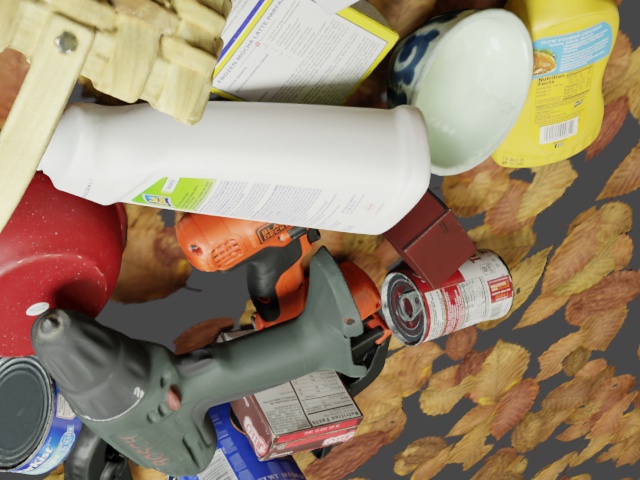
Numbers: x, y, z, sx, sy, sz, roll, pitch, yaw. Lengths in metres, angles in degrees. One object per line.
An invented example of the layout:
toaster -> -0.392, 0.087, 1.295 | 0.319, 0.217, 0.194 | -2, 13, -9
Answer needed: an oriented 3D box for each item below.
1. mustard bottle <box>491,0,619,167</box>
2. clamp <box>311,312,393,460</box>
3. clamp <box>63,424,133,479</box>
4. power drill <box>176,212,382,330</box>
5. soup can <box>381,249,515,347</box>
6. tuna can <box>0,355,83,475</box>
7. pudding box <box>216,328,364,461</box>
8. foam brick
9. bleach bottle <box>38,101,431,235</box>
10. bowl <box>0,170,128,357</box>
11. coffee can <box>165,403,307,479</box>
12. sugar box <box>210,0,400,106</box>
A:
mustard bottle -> 0.176, -0.144, 0.808 | 0.096, 0.058, 0.192 | -15, 139, -9
clamp -> 0.000, 0.138, 0.988 | 0.120, 0.039, 0.172 | 6, 120, -49
clamp -> -0.183, 0.186, 0.853 | 0.164, 0.036, 0.210 | -44, 157, -55
power drill -> -0.005, 0.001, 0.825 | 0.184, 0.057, 0.187 | -29, 141, -8
soup can -> 0.115, 0.051, 0.961 | 0.102, 0.069, 0.069 | -14, 138, -27
tuna can -> -0.210, 0.125, 0.769 | 0.086, 0.086, 0.033 | -47, 143, 14
pudding box -> -0.029, 0.122, 0.885 | 0.089, 0.113, 0.039 | -5, 139, -34
foam brick -> 0.087, -0.006, 0.891 | 0.053, 0.051, 0.078 | -42, 143, -1
bleach bottle -> -0.064, -0.052, 0.671 | 0.250, 0.068, 0.103 | 5, 156, -19
bowl -> -0.193, 0.026, 0.702 | 0.162, 0.055, 0.162 | -21, 141, -19
coffee can -> -0.077, 0.190, 0.898 | 0.102, 0.140, 0.103 | -22, 141, -19
sugar box -> -0.041, -0.133, 0.661 | 0.175, 0.048, 0.093 | 20, 119, -44
